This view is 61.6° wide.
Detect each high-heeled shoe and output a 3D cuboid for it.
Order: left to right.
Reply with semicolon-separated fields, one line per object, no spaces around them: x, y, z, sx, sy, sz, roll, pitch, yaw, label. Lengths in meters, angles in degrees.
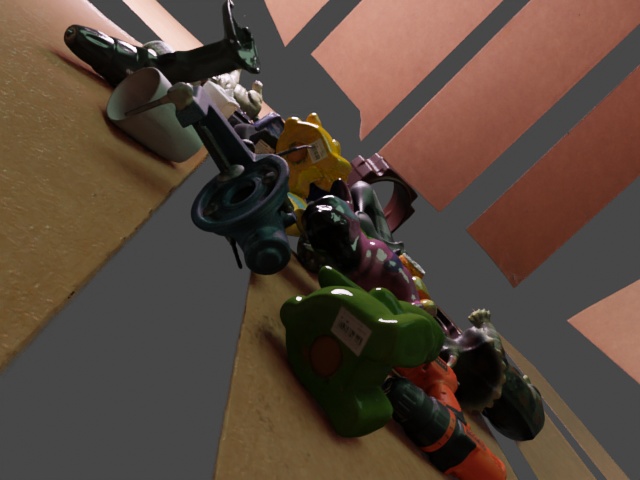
0.119;-0.001;1.137;0.145;0.086;0.248;-78;149;-66;high-heeled shoe

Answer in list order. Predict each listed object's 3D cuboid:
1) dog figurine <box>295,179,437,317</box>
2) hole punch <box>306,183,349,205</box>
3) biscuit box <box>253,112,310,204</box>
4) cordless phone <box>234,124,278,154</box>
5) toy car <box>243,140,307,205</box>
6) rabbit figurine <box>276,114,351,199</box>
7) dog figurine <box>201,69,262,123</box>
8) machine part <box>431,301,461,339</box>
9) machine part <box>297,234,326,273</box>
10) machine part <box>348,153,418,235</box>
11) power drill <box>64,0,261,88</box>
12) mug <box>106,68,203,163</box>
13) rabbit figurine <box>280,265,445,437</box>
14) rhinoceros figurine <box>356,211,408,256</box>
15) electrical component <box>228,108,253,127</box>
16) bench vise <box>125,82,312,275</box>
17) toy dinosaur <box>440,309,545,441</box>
0.054;0.030;0.723;0.219;0.108;0.191;61;16;18;dog figurine
0.010;-0.078;1.101;0.092;0.116;0.142;55;13;12;hole punch
-0.068;-0.177;1.165;0.202;0.059;0.063;57;-3;-26;biscuit box
-0.136;-0.179;1.066;0.146;0.088;0.184;34;3;-42;cordless phone
-0.088;-0.099;0.949;0.202;0.053;0.089;32;31;-53;toy car
-0.012;-0.138;0.958;0.162;0.122;0.173;60;17;23;rabbit figurine
-0.228;-0.347;1.319;0.172;0.121;0.190;40;24;-3;dog figurine
0.226;0.176;1.079;0.179;0.056;0.179;42;12;-11;machine part
0.036;0.029;0.859;0.079;0.079;0.243;50;11;29;machine part
0.119;-0.088;1.294;0.201;0.201;0.087;37;15;-39;machine part
-0.200;-0.254;0.753;0.232;0.207;0.086;39;31;-67;power drill
-0.201;-0.151;0.669;0.110;0.081;0.107;46;-2;42;mug
0.047;0.099;0.528;0.159;0.121;0.170;26;12;37;rabbit figurine
0.107;0.030;1.025;0.190;0.112;0.073;50;5;-11;rhinoceros figurine
-0.205;-0.272;1.172;0.114;0.058;0.134;35;13;-34;electrical component
-0.095;-0.081;0.611;0.224;0.129;0.240;-93;158;-48;bench vise
0.307;0.263;0.908;0.404;0.131;0.192;46;22;-19;toy dinosaur
